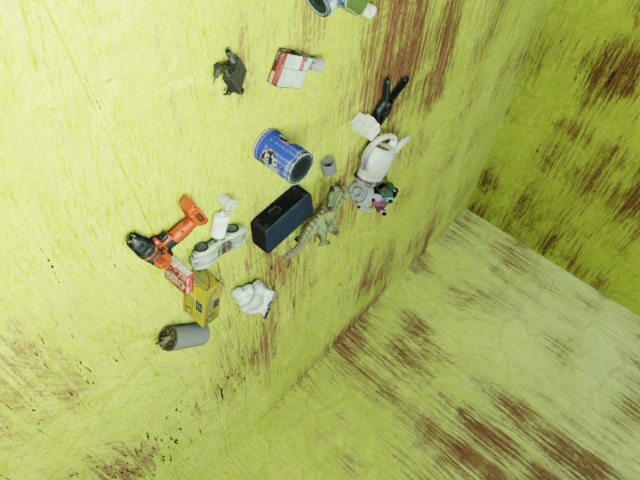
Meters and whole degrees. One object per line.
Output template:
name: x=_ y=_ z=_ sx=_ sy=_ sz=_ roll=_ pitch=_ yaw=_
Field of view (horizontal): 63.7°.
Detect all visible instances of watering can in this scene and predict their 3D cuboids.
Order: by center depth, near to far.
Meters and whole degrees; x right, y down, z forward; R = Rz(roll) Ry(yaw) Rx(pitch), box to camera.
watering can: x=0.249 y=-0.321 z=2.033 sx=0.350 sy=0.105 sz=0.220 roll=-18 pitch=140 yaw=-55

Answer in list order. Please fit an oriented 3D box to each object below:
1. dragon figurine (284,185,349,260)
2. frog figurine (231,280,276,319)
dragon figurine: x=0.006 y=-0.093 z=1.851 sx=0.417 sy=0.123 sz=0.238 roll=-42 pitch=154 yaw=-57
frog figurine: x=-0.252 y=0.202 z=1.840 sx=0.158 sy=0.125 sz=0.135 roll=19 pitch=120 yaw=-29
